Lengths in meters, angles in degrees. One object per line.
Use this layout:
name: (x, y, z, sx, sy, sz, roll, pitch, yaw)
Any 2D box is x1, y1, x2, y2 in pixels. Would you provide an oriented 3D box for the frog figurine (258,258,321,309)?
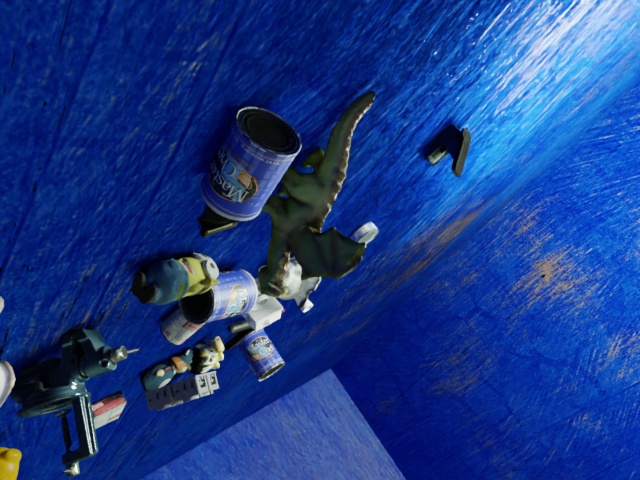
frog figurine: (-0.094, 0.092, 1.323, 0.158, 0.126, 0.135, 24, 134, -27)

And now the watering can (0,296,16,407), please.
watering can: (-0.533, 0.205, 0.736, 0.348, 0.105, 0.221, -37, 162, -2)

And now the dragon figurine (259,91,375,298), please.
dragon figurine: (0.003, -0.046, 0.911, 0.404, 0.246, 0.122, -44, 154, 25)
